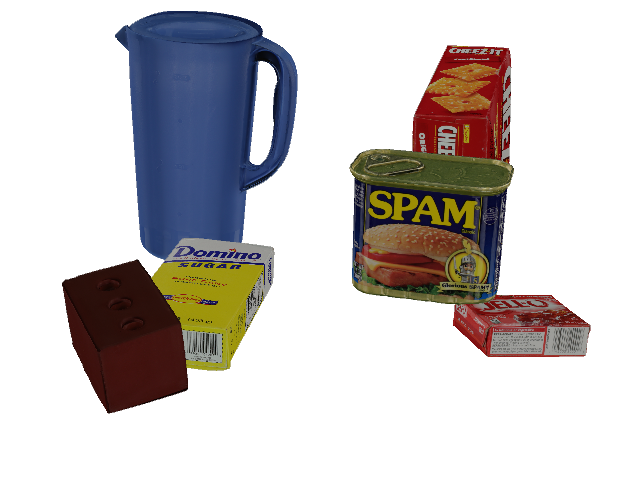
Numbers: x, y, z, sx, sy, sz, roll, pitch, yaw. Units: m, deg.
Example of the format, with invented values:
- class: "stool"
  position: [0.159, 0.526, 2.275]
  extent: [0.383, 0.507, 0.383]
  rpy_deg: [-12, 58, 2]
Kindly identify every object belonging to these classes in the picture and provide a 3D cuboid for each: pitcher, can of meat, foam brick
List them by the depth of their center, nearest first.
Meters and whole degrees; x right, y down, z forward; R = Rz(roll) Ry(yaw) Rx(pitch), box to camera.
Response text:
- class: "foam brick"
  position: [-0.121, 0.058, 0.656]
  extent: [0.052, 0.051, 0.078]
  rpy_deg: [-16, 37, -23]
- class: "can of meat"
  position: [0.070, -0.009, 0.693]
  extent: [0.102, 0.084, 0.057]
  rpy_deg: [7, 24, 13]
- class: "pitcher"
  position: [-0.119, -0.102, 1.077]
  extent: [0.144, 0.243, 0.149]
  rpy_deg: [-10, 28, -28]

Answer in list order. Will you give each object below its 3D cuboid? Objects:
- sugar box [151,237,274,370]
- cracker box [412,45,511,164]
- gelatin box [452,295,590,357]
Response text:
- class: "sugar box"
  position: [-0.103, 0.050, 0.937]
  extent: [0.093, 0.048, 0.176]
  rpy_deg: [6, 26, 8]
- class: "cracker box"
  position: [0.136, -0.075, 0.997]
  extent: [0.072, 0.164, 0.213]
  rpy_deg: [5, 27, 14]
- class: "gelatin box"
  position: [0.161, 0.067, 0.862]
  extent: [0.089, 0.030, 0.073]
  rpy_deg: [1, 16, -14]
